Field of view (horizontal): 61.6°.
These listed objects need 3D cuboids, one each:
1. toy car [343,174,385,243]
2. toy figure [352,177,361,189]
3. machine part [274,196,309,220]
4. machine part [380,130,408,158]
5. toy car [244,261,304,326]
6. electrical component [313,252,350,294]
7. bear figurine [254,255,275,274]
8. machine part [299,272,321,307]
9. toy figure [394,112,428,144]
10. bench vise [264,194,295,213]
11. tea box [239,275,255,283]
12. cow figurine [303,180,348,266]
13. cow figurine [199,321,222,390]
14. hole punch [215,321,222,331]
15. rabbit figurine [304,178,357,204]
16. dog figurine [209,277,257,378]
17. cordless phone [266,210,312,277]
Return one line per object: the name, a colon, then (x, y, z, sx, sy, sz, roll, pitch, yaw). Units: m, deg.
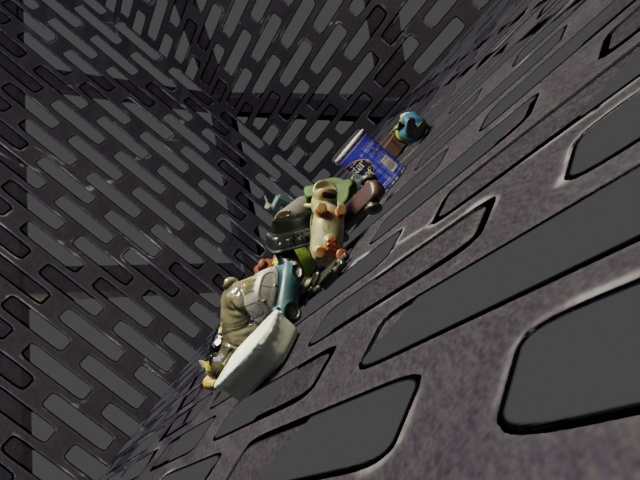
toy car: (0.081, -0.066, 1.219, 0.202, 0.053, 0.089, -46, 46, 47)
toy figure: (0.107, -0.153, 1.636, 0.064, 0.058, 0.154, -30, -5, -21)
machine part: (-0.060, -0.064, 1.426, 0.079, 0.079, 0.243, -48, -1, 22)
machine part: (0.211, -0.273, 1.637, 0.179, 0.056, 0.179, -50, 6, 7)
toy car: (-0.099, 0.113, 1.087, 0.109, 0.103, 0.161, -25, 52, 51)
electrical component: (0.022, 0.066, 1.061, 0.094, 0.021, 0.063, -48, 6, 25)
bear figurine: (-0.148, 0.081, 1.646, 0.132, 0.120, 0.196, 5, 23, 38)
machine part: (-0.048, 0.126, 1.154, 0.139, 0.039, 0.084, -45, 16, 29)
toy figure: (0.242, -0.300, 1.452, 0.089, 0.082, 0.180, -46, 9, 14)
bench vise: (-0.053, -0.086, 1.660, 0.223, 0.240, 0.129, -62, 28, 13)
tea box: (-0.145, 0.125, 1.375, 0.098, 0.068, 0.169, -22, -6, 10)
cow figurine: (0.014, -0.038, 1.171, 0.127, 0.085, 0.195, 130, 141, -71)
cow figurine: (-0.237, 0.271, 1.286, 0.167, 0.068, 0.098, -69, -24, -46)
hole punch: (-0.196, 0.236, 1.426, 0.142, 0.092, 0.115, -53, -24, -3)
rabbit figurine: (0.046, -0.098, 1.434, 0.159, 0.121, 0.170, -38, -24, -6)
dog figurine: (-0.201, 0.201, 1.203, 0.190, 0.172, 0.121, -47, 3, -20)
cordless phone: (-0.035, 0.032, 1.249, 0.147, 0.184, 0.088, -14, -31, -20)
